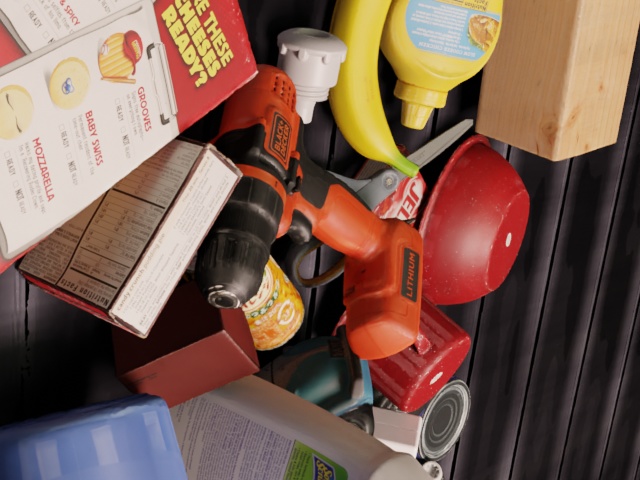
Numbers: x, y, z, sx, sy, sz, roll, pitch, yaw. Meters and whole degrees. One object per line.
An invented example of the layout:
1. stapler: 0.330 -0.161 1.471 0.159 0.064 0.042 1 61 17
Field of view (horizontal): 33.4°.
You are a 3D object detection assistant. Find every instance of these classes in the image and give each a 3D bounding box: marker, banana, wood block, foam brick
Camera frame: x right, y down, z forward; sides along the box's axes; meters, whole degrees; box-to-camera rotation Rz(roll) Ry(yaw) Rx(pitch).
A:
1. marker: 0.112 0.234 1.032 0.020 0.020 0.121 -59 160 -14
2. banana: 0.039 -0.144 0.765 0.069 0.037 0.198 -1 102 -12
3. wood block: 0.199 -0.181 0.866 0.090 0.091 0.206 -17 122 -38
4. foam brick: -0.087 0.065 0.678 0.078 0.051 0.053 -23 137 8

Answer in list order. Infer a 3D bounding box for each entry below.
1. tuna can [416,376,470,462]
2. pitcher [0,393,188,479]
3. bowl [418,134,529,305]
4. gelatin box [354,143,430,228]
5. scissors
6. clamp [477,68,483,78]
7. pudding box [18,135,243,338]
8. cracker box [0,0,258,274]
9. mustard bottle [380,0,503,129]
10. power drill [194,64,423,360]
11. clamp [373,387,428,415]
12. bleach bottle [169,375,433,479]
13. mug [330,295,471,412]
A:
1. tuna can: 0.105 0.165 1.007 0.085 0.034 0.086 -25 124 -43
2. pitcher: -0.114 0.215 0.604 0.144 0.149 0.243 -4 80 -63
3. bowl: 0.138 -0.007 0.925 0.161 0.055 0.162 -45 146 -43
4. gelatin box: 0.050 -0.023 0.854 0.089 0.030 0.073 -55 141 -17
5. scissors: 0.034 -0.052 0.801 0.201 0.016 0.096 -50 117 -18
6. clamp: 0.188 -0.245 0.919 0.209 0.036 0.164 -35 132 -32
7. pudding box: -0.110 -0.010 0.614 0.039 0.090 0.113 42 72 -49
8. cracker box: -0.143 -0.105 0.546 0.213 0.072 0.164 -44 137 -31
9. mustard bottle: 0.094 -0.178 0.805 0.096 0.058 0.192 6 106 -26
10. power drill: -0.005 0.001 0.693 0.187 0.057 0.184 44 40 -37
11. clamp: 0.046 0.138 0.919 0.171 0.039 0.120 -43 142 -28
12. bleach bottle: -0.014 0.156 0.675 0.067 0.251 0.102 0 106 -51
13. mug: 0.065 0.078 0.847 0.093 0.081 0.117 -43 157 -15
